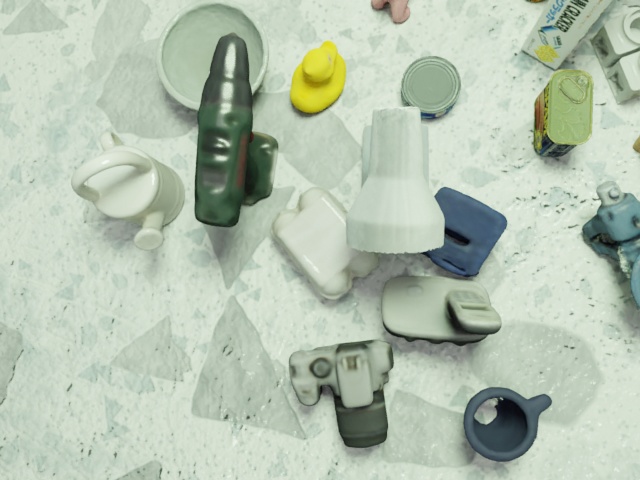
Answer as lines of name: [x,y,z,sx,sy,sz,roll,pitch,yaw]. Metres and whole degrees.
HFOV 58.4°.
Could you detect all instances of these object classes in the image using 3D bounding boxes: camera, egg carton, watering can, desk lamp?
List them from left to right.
watering can: [-0.257,-0.071,0.779,0.173,0.194,0.101,41,90,8]
egg carton: [0.007,0.003,0.811,0.107,0.069,0.150,-41,83,0]
camera: [0.035,0.210,0.774,0.143,0.101,0.137,-9,84,4]
desk lamp: [0.095,-0.076,0.738,0.118,0.213,0.203,0,85,5]

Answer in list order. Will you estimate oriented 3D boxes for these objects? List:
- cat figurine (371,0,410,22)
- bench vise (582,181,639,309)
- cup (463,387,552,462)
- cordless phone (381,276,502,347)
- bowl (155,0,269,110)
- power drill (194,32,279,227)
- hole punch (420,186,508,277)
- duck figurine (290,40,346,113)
cat figurine: [0.126,-0.396,0.813,0.067,0.118,0.128,31,88,7]
bench vise: [0.413,0.022,0.698,0.207,0.220,0.121,37,89,7]
cup: [0.241,0.229,0.757,0.117,0.095,0.091,-28,83,2]
cordless phone: [0.153,0.091,0.732,0.147,0.185,0.094,0,85,5]
bowl: [-0.151,-0.262,0.847,0.167,0.075,0.167,0,85,5]
power drill: [-0.112,-0.127,0.764,0.075,0.208,0.230,6,85,6]
hole punch: [0.189,-0.008,0.785,0.108,0.091,0.101,28,88,7]
duck figurine: [-0.006,-0.240,0.827,0.077,0.086,0.104,34,89,7]
